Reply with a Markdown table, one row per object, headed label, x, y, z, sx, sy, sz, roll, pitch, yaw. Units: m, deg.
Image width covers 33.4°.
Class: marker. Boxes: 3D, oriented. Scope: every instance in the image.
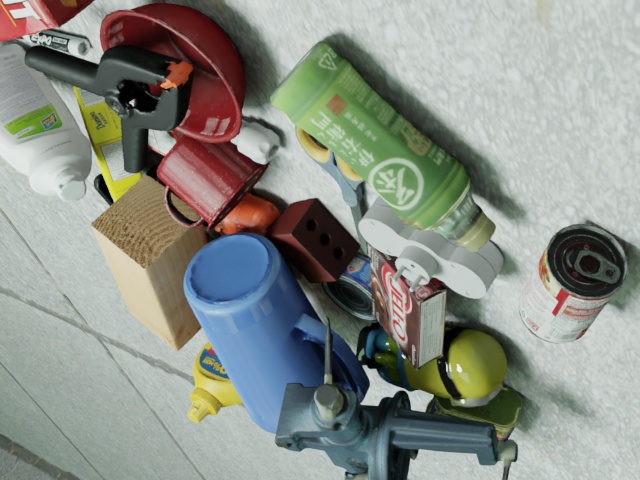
| label | x | y | z | sx | sy | sz | roll | pitch | yaw |
| --- | --- | --- | --- | --- | --- | --- | --- | --- | --- |
| marker | -0.299 | -0.221 | 1.167 | 0.121 | 0.020 | 0.020 | 19 | 149 | 33 |

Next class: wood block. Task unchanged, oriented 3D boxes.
| label | x | y | z | sx | sy | sz | roll | pitch | yaw |
| --- | --- | --- | --- | --- | --- | --- | --- | --- | --- |
| wood block | -0.183 | 0.031 | 1.245 | 0.091 | 0.090 | 0.206 | 35 | 157 | 22 |

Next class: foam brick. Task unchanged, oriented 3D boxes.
| label | x | y | z | sx | sy | sz | roll | pitch | yaw |
| --- | --- | --- | --- | --- | --- | --- | --- | --- | --- |
| foam brick | -0.007 | 0.001 | 1.138 | 0.078 | 0.053 | 0.051 | 46 | 153 | -21 |

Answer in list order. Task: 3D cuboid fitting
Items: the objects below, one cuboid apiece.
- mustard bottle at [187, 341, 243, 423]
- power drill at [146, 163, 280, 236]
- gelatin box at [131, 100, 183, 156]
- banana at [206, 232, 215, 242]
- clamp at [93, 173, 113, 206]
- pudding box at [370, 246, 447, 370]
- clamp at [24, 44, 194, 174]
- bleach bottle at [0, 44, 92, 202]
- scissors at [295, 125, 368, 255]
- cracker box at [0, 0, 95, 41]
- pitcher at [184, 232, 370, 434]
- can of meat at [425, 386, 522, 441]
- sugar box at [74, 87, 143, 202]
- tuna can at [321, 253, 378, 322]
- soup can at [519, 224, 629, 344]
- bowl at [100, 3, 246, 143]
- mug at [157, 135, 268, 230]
| label | x | y | z | sx | sy | sz | roll | pitch | yaw |
| --- | --- | --- | --- | --- | --- | --- | --- | --- | --- |
| mustard bottle | -0.104 | 0.150 | 1.345 | 0.096 | 0.191 | 0.058 | 20 | 150 | 30 |
| power drill | -0.111 | -0.004 | 1.252 | 0.185 | 0.057 | 0.187 | 25 | 153 | 31 |
| gelatin box | -0.172 | -0.129 | 1.152 | 0.073 | 0.030 | 0.089 | 28 | 154 | 20 |
| banana | -0.134 | 0.054 | 1.401 | 0.070 | 0.037 | 0.198 | 29 | 153 | 14 |
| clamp | -0.244 | -0.032 | 1.385 | 0.120 | 0.039 | 0.172 | 35 | 155 | -5 |
| pudding box | 0.089 | 0.063 | 1.084 | 0.090 | 0.039 | 0.113 | 53 | 160 | 38 |
| clamp | -0.191 | -0.143 | 1.010 | 0.164 | 0.036 | 0.210 | 45 | 151 | -18 |
| bleach bottle | -0.320 | -0.119 | 1.165 | 0.251 | 0.102 | 0.068 | 50 | 166 | 40 |
| scissors | 0.016 | -0.057 | 1.052 | 0.096 | 0.016 | 0.202 | 32 | 154 | 14 |
| cracker box | -0.339 | -0.272 | 1.027 | 0.214 | 0.072 | 0.164 | 0 | 131 | 41 |
| pitcher | -0.050 | 0.105 | 1.185 | 0.242 | 0.149 | 0.145 | 65 | 180 | -48 |
| can of meat | 0.175 | 0.199 | 1.221 | 0.102 | 0.057 | 0.084 | 17 | 148 | 6 |
| sugar box | -0.233 | -0.094 | 1.221 | 0.176 | 0.048 | 0.093 | 89 | 160 | -56 |
| tuna can | 0.043 | 0.052 | 1.181 | 0.086 | 0.033 | 0.086 | 29 | 154 | 16 |
| soup can | 0.213 | 0.040 | 0.909 | 0.068 | 0.068 | 0.102 | 31 | 154 | 12 |
| bowl | -0.126 | -0.167 | 0.999 | 0.162 | 0.055 | 0.162 | 29 | 154 | 16 |
| mug | -0.121 | -0.063 | 1.115 | 0.081 | 0.093 | 0.117 | 42 | 120 | 1 |
